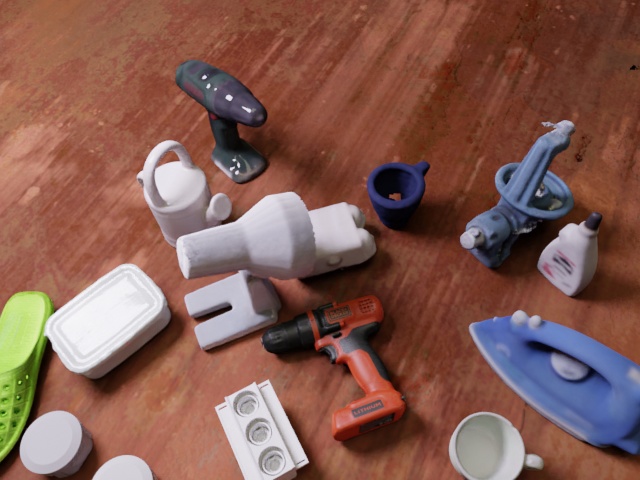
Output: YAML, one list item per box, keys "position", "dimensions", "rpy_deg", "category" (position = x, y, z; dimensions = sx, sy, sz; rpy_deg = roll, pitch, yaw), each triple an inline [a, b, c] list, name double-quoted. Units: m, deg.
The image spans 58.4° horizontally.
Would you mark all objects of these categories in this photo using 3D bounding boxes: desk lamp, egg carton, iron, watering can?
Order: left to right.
- position: [-0.216, -0.074, 0.899]
  dimensions: [0.172, 0.194, 0.101]
  rpy_deg: [5, 57, 7]
  category: "watering can"
- position: [-0.105, 0.043, 0.804]
  dimensions: [0.203, 0.214, 0.117]
  rpy_deg: [-22, 58, -10]
  category: "desk lamp"
- position: [0.008, 0.003, 0.907]
  dimensions: [0.150, 0.069, 0.107]
  rpy_deg: [-16, 57, -6]
  category: "egg carton"
- position: [0.317, 0.155, 0.743]
  dimensions: [0.257, 0.141, 0.119]
  rpy_deg: [31, 64, 21]
  category: "iron"

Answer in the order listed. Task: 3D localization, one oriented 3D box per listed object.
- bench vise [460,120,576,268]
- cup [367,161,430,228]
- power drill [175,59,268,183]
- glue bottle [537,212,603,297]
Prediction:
- position: [0.302, -0.059, 0.837]
  dimensions: [0.121, 0.220, 0.208]
  rpy_deg: [28, 63, 21]
  category: "bench vise"
- position: [0.131, -0.072, 0.932]
  dimensions: [0.118, 0.095, 0.091]
  rpy_deg: [-38, 62, -19]
  category: "cup"
- position: [-0.152, -0.198, 0.966]
  dimensions: [0.076, 0.209, 0.229]
  rpy_deg: [-39, 62, -19]
  category: "power drill"
- position: [0.364, 0.012, 0.814]
  dimensions: [0.037, 0.173, 0.078]
  rpy_deg: [-36, 61, -18]
  category: "glue bottle"
